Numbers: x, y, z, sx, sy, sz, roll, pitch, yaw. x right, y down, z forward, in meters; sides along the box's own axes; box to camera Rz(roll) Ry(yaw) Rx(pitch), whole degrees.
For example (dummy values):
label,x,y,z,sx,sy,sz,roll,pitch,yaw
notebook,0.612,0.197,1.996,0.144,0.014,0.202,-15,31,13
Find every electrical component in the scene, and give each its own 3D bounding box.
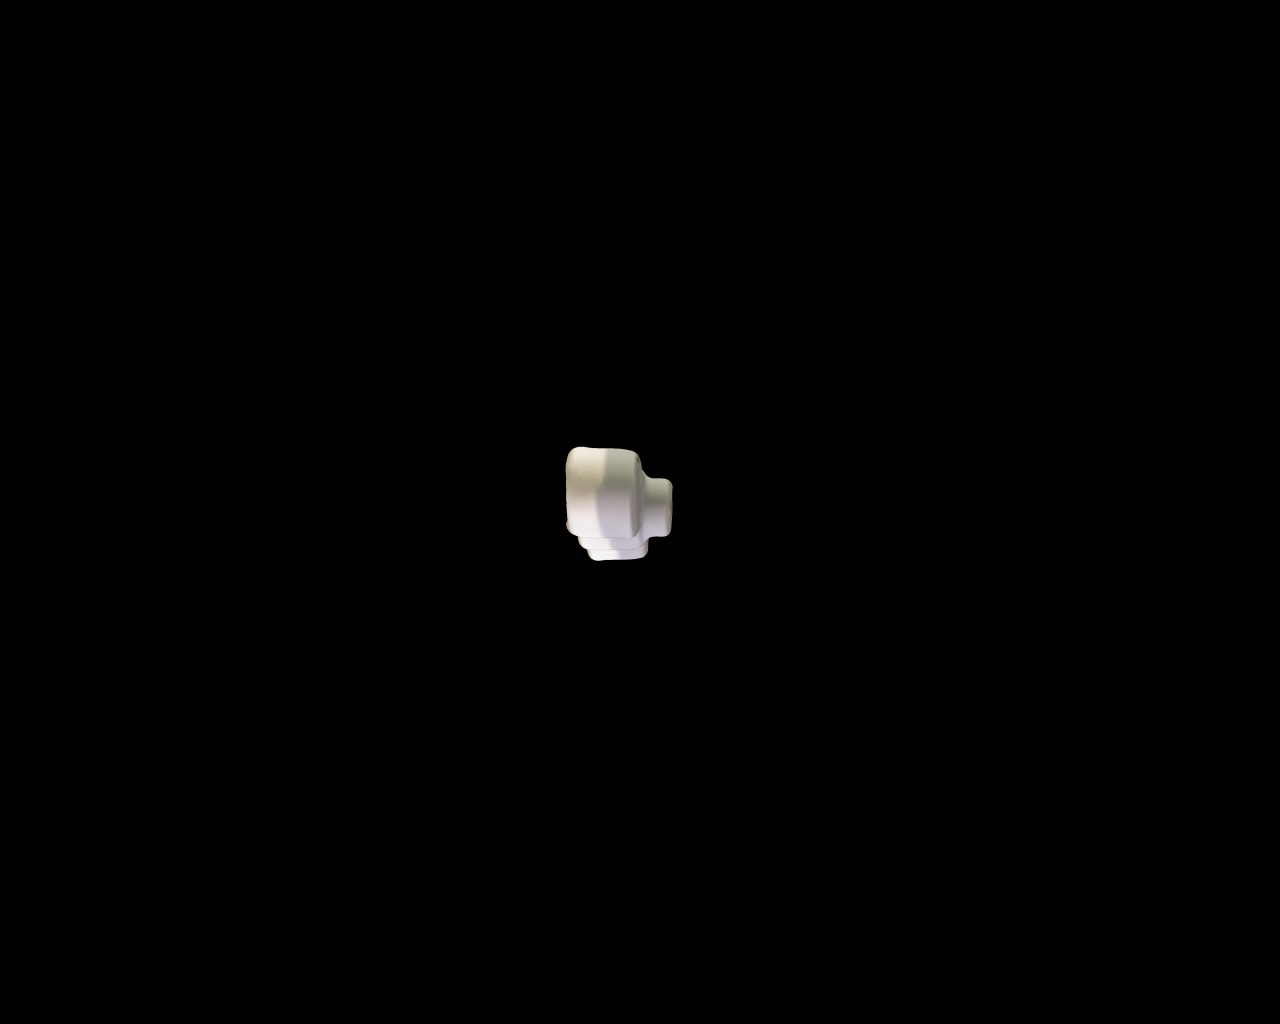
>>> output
label,x,y,z,sx,sy,sz,roll,pitch,yaw
electrical component,0.001,-0.003,0.650,0.074,0.052,0.138,-1,-11,4
